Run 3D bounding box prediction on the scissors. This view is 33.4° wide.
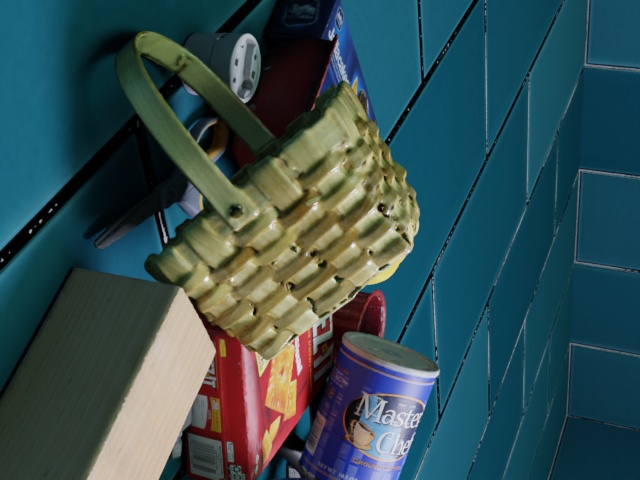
[{"bbox_3d":[-0.118,-0.024,0.855,0.201,0.016,0.096,-60,151,-43],"label":"scissors"}]

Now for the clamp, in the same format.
[{"bbox_3d":[-0.002,0.250,1.159,0.164,0.036,0.210,-27,102,-65],"label":"clamp"}]

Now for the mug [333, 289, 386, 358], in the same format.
[{"bbox_3d":[0.023,0.093,1.179,0.117,0.082,0.093,-6,105,-68],"label":"mug"}]

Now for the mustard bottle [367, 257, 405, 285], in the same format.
[{"bbox_3d":[0.036,-0.008,1.029,0.191,0.058,0.096,23,59,-58],"label":"mustard bottle"}]

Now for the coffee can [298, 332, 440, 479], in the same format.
[{"bbox_3d":[0.049,0.176,1.073,0.102,0.103,0.140,1,110,-69],"label":"coffee can"}]

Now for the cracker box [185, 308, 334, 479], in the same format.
[{"bbox_3d":[-0.052,0.104,1.001,0.213,0.072,0.164,-47,141,-57],"label":"cracker box"}]

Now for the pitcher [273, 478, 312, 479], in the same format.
[{"bbox_3d":[-0.017,0.344,0.940,0.144,0.149,0.243,-15,124,-30],"label":"pitcher"}]

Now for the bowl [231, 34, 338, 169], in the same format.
[{"bbox_3d":[-0.036,-0.111,0.928,0.162,0.055,0.162,-161,-89,-85],"label":"bowl"}]

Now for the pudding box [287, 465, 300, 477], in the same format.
[{"bbox_3d":[-0.004,0.293,1.252,0.089,0.039,0.113,-36,129,-58],"label":"pudding box"}]

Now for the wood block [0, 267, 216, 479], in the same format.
[{"bbox_3d":[-0.157,0.131,0.712,0.090,0.091,0.206,71,34,-51],"label":"wood block"}]
